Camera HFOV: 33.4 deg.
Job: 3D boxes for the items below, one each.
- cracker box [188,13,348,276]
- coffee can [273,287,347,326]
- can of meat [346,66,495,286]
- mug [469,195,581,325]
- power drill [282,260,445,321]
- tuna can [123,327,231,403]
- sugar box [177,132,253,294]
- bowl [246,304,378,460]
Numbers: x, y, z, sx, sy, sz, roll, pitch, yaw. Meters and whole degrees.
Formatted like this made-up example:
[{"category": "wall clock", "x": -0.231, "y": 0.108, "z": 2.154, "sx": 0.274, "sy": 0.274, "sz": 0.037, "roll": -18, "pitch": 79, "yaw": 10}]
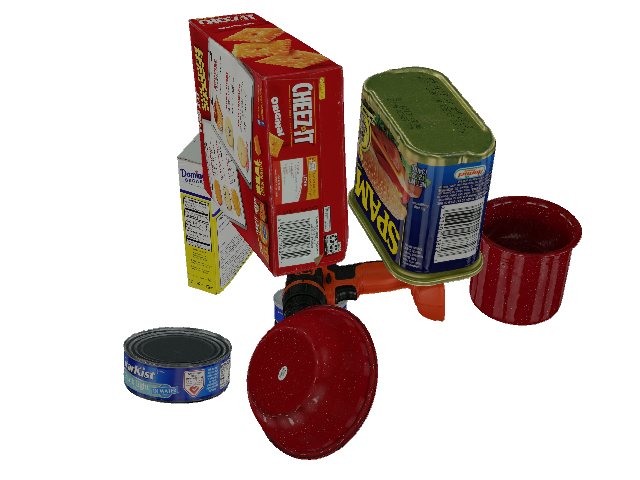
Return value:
[{"category": "cracker box", "x": -0.046, "y": -0.089, "z": 0.896, "sx": 0.072, "sy": 0.164, "sz": 0.214, "roll": -10, "pitch": 26, "yaw": -18}, {"category": "coffee can", "x": -0.014, "y": 0.143, "z": 1.496, "sx": 0.103, "sy": 0.140, "sz": 0.103, "roll": 0, "pitch": 18, "yaw": 0}, {"category": "can of meat", "x": 0.056, "y": -0.039, "z": 0.605, "sx": 0.057, "sy": 0.084, "sz": 0.102, "roll": -9, "pitch": 39, "yaw": -16}, {"category": "mug", "x": 0.174, "y": 0.012, "z": 0.936, "sx": 0.093, "sy": 0.081, "sz": 0.117, "roll": 1, "pitch": 35, "yaw": 0}, {"category": "power drill", "x": 0.049, "y": 0.060, "z": 1.242, "sx": 0.187, "sy": 0.057, "sz": 0.184, "roll": -1, "pitch": 28, "yaw": 3}, {"category": "tuna can", "x": -0.114, "y": 0.099, "z": 0.851, "sx": 0.086, "sy": 0.034, "sz": 0.086, "roll": 4, "pitch": 15, "yaw": -1}, {"category": "sugar box", "x": -0.109, "y": -0.037, "z": 1.136, "sx": 0.048, "sy": 0.176, "sz": 0.093, "roll": 15, "pitch": 41, "yaw": 19}, {"category": "bowl", "x": -0.022, "y": 0.137, "z": 1.078, "sx": 0.162, "sy": 0.162, "sz": 0.055, "roll": 0, "pitch": -16, "yaw": 40}]
